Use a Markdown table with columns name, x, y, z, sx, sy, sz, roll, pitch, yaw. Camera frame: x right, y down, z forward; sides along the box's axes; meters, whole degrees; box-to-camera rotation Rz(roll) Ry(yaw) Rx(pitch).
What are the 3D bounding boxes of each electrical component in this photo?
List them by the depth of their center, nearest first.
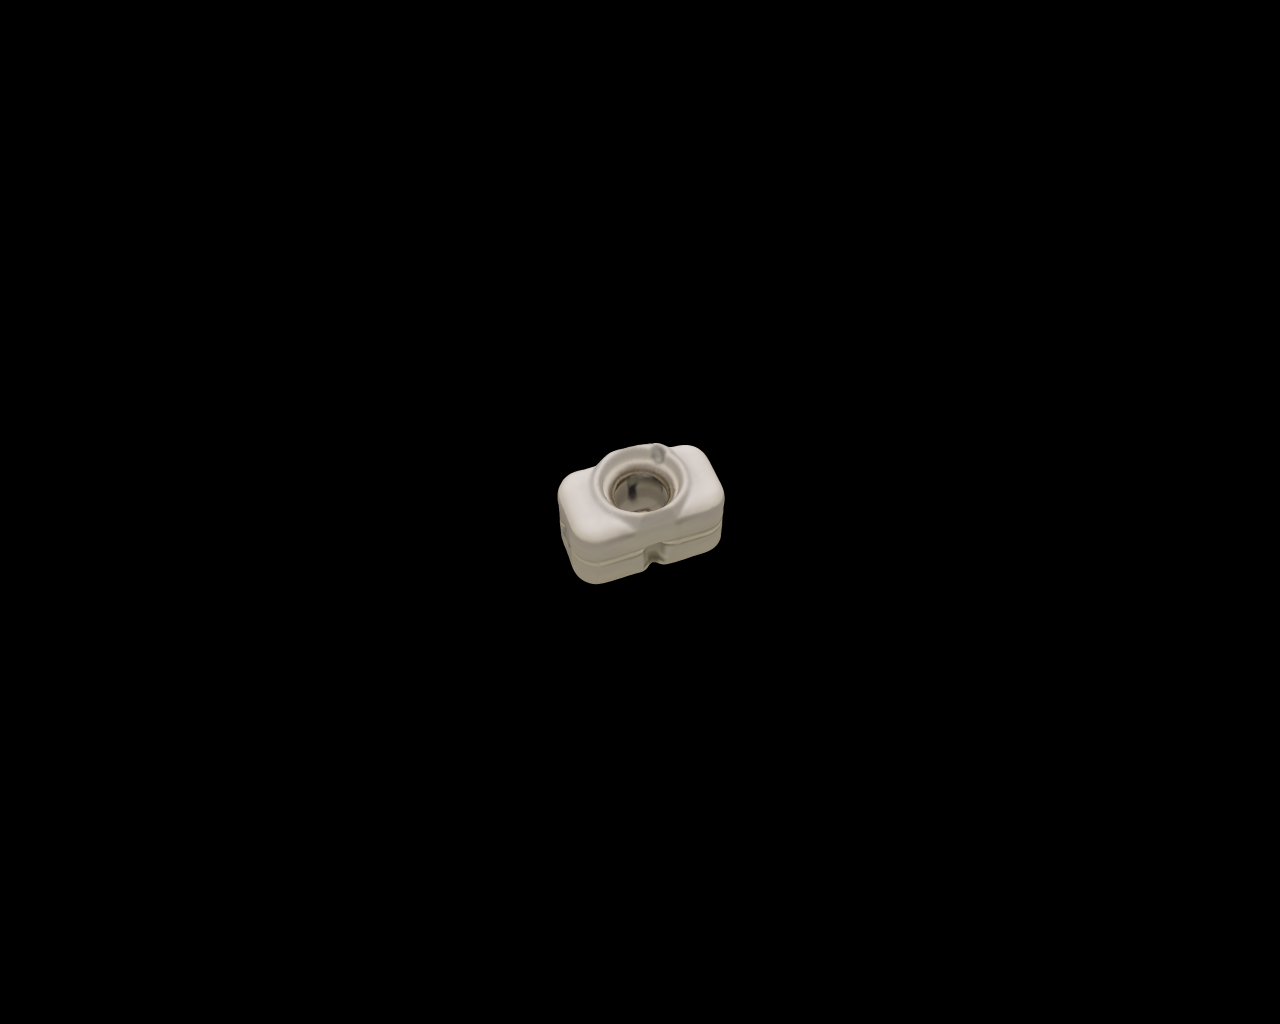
| name | x | y | z | sx | sy | sz | roll | pitch | yaw |
| --- | --- | --- | --- | --- | --- | --- | --- | --- | --- |
| electrical component | 0.001 | -0.003 | 0.650 | 0.095 | 0.054 | 0.059 | -15 | -35 | -11 |
